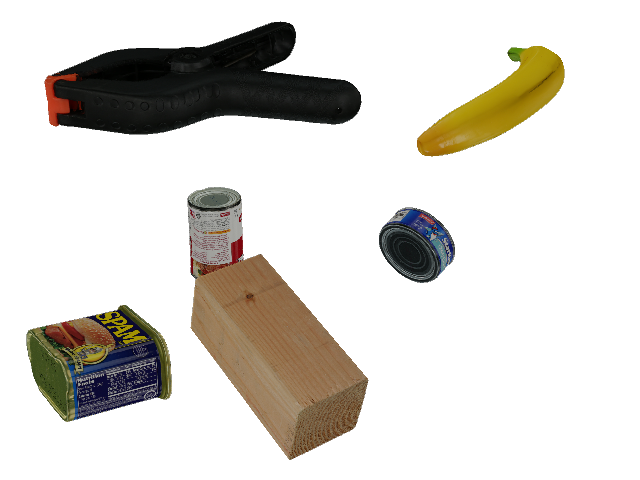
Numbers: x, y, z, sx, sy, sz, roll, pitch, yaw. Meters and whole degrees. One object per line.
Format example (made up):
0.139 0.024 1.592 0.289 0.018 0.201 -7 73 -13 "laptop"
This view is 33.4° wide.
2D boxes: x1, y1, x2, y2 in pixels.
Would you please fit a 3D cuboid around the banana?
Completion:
0.148 -0.114 0.849 0.070 0.037 0.197 -12 20 40 "banana"

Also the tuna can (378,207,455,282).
0.109 0.006 1.225 0.086 0.086 0.033 0 35 48 "tuna can"

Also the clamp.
-0.072 -0.096 0.620 0.171 0.039 0.120 -3 25 -12 "clamp"

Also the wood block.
-0.049 0.122 1.163 0.090 0.090 0.206 -21 51 -29 "wood block"

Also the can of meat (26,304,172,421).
-0.178 0.097 0.849 0.083 0.057 0.102 -12 22 -30 "can of meat"

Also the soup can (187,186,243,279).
-0.130 -0.007 1.324 0.068 0.102 0.068 0 26 0 "soup can"
